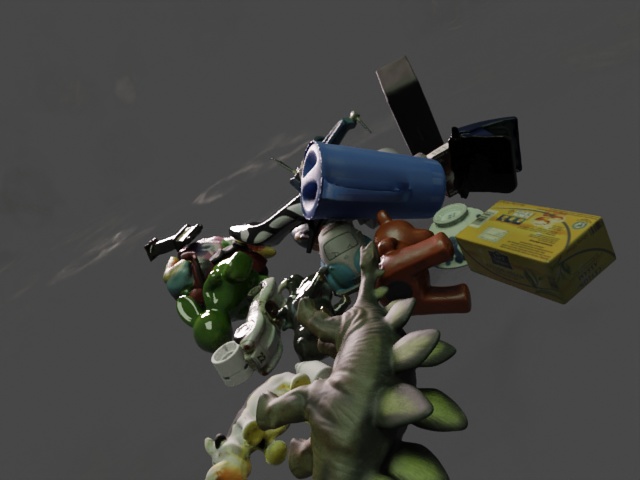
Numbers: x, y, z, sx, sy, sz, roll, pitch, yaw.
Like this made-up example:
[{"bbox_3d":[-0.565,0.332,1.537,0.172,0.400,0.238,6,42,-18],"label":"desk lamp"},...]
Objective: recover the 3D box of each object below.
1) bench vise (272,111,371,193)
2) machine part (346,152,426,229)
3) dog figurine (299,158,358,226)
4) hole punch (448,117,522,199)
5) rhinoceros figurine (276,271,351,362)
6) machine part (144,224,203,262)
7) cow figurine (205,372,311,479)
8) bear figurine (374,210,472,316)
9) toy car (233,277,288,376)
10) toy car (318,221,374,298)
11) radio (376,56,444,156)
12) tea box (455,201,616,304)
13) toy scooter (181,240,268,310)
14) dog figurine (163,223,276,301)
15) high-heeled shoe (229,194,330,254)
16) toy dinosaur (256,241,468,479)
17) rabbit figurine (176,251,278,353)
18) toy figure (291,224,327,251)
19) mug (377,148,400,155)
[{"bbox_3d":[0.019,-0.229,1.385,0.223,0.129,0.240,-18,-29,-54],"label":"bench vise"},{"bbox_3d":[0.150,-0.098,1.062,0.243,0.079,0.079,-34,22,-12],"label":"machine part"},{"bbox_3d":[0.004,-0.109,1.136,0.172,0.121,0.191,-40,35,-29],"label":"dog figurine"},{"bbox_3d":[0.292,-0.149,0.940,0.116,0.142,0.092,6,41,34],"label":"hole punch"},{"bbox_3d":[-0.012,0.111,0.818,0.112,0.073,0.190,-46,26,15],"label":"rhinoceros figurine"},{"bbox_3d":[-0.328,0.004,1.201,0.139,0.039,0.084,-19,28,23],"label":"machine part"},{"bbox_3d":[-0.082,0.231,0.650,0.167,0.068,0.098,-39,18,-31],"label":"cow figurine"},{"bbox_3d":[0.138,0.024,0.772,0.132,0.120,0.196,-17,20,21],"label":"bear figurine"},{"bbox_3d":[-0.088,0.133,0.859,0.056,0.073,0.202,-25,22,14],"label":"toy car"},{"bbox_3d":[0.045,0.018,0.913,0.109,0.102,0.162,-27,24,4],"label":"toy car"},{"bbox_3d":[0.196,-0.256,1.119,0.073,0.229,0.131,-22,40,14],"label":"radio"},{"bbox_3d":[0.271,0.009,0.695,0.098,0.068,0.170,-36,24,-12],"label":"tea box"},{"bbox_3d":[-0.202,0.060,1.079,0.184,0.135,0.075,-32,20,-9],"label":"toy scooter"},{"bbox_3d":[-0.211,0.043,1.171,0.219,0.108,0.192,-21,23,14],"label":"dog figurine"},{"bbox_3d":[-0.083,-0.056,1.059,0.249,0.145,0.086,10,1,32],"label":"high-heeled shoe"},{"bbox_3d":[0.038,0.175,0.542,0.199,0.105,0.471,-18,41,32],"label":"toy dinosaur"},{"bbox_3d":[-0.183,0.120,0.958,0.159,0.121,0.170,-7,45,32],"label":"rabbit figurine"},{"bbox_3d":[-0.001,-0.005,1.078,0.064,0.057,0.155,-44,30,-18],"label":"toy figure"},{"bbox_3d":[0.144,-0.139,1.160,0.110,0.080,0.107,-25,30,0],"label":"mug"}]
